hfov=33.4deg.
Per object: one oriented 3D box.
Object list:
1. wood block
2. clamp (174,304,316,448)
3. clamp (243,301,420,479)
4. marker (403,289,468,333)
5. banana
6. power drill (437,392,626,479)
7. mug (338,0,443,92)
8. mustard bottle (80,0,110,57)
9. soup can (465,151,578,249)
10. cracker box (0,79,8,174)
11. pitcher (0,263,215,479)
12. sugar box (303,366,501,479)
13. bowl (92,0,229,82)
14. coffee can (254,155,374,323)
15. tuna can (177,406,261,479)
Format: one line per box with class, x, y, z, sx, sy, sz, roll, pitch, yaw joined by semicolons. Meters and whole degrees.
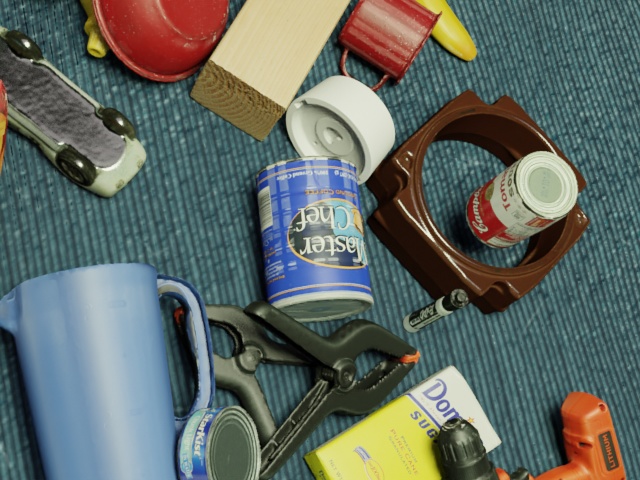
wood block;-0.040;-0.218;1.102;0.090;0.090;0.206;31;65;-8
clamp;-0.070;0.126;1.011;0.171;0.039;0.120;29;61;-11
clamp;0.010;0.117;1.001;0.209;0.036;0.164;-17;108;-37
marker;0.113;0.070;1.046;0.020;0.121;0.020;5;72;-17
banana;0.123;-0.293;1.210;0.069;0.037;0.198;-11;77;-21
power drill;0.204;0.223;1.037;0.187;0.057;0.184;-26;110;-24
mug;0.066;-0.216;1.146;0.081;0.093;0.117;32;102;-2
mustard bottle;-0.191;-0.267;1.081;0.096;0.058;0.191;28;66;-20
soup can;0.192;-0.037;1.024;0.068;0.102;0.068;6;72;-18
cracker box;-0.312;-0.014;0.902;0.072;0.164;0.213;6;71;-16
pitcher;-0.176;0.145;0.922;0.149;0.144;0.243;-16;80;18
sugar box;0.082;0.203;1.035;0.176;0.048;0.093;-29;84;-23
bowl;-0.142;-0.238;1.043;0.161;0.055;0.162;1;89;-47
coffee can;-0.007;0.001;1.036;0.102;0.103;0.140;-1;73;-19
tuna can;-0.086;0.185;0.910;0.086;0.034;0.086;26;61;-60
